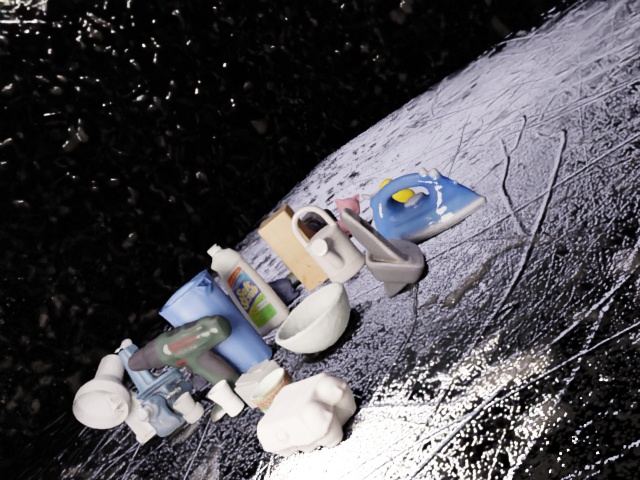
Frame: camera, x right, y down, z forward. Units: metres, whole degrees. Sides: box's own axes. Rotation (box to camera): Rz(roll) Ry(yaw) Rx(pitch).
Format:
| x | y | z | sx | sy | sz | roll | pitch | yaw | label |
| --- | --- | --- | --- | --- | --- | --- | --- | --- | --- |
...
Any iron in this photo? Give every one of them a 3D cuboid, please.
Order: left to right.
| x | y | z | sx | sy | sz | roll | pitch | yaw | label |
| --- | --- | --- | --- | --- | --- | --- | --- | --- | --- |
| 0.204 | -0.084 | 1.195 | 0.257 | 0.141 | 0.119 | -29 | 16 | 45 | iron |

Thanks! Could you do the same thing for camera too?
| x | y | z | sx | sy | sz | roll | pitch | yaw | label |
| --- | --- | --- | --- | --- | --- | --- | --- | --- | --- |
| -0.030 | -0.033 | 1.869 | 0.143 | 0.101 | 0.137 | -31 | 15 | 39 | camera |

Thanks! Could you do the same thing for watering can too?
| x | y | z | sx | sy | sz | roll | pitch | yaw | label |
| --- | --- | --- | --- | --- | --- | --- | --- | --- | --- |
| 0.014 | 0.003 | 1.341 | 0.101 | 0.194 | 0.172 | -42 | 12 | -9 | watering can |

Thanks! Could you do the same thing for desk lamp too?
| x | y | z | sx | sy | sz | roll | pitch | yaw | label |
| --- | --- | --- | --- | --- | --- | --- | --- | --- | --- |
| -0.468 | 0.387 | 1.379 | 0.118 | 0.214 | 0.203 | -38 | 12 | 12 | desk lamp |

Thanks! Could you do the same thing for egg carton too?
| x | y | z | sx | sy | sz | roll | pitch | yaw | label |
| --- | --- | --- | --- | --- | --- | --- | --- | --- | --- |
| -0.022 | 0.252 | 0.814 | 0.150 | 0.069 | 0.107 | -31 | 15 | 40 | egg carton |

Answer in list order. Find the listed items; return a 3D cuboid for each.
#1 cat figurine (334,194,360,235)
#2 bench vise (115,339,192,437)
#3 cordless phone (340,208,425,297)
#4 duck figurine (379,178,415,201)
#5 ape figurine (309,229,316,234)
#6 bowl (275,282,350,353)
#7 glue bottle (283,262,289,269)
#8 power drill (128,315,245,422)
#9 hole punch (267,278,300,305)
| x | y | z | sx | sy | sz | roll | pitch | yaw | label |
| --- | --- | --- | --- | --- | --- | --- | --- | --- | --- |
| 0.073 | -0.069 | 1.624 | 0.127 | 0.118 | 0.067 | -34 | 13 | 29 | cat figurine |
| -0.387 | 0.328 | 1.325 | 0.121 | 0.220 | 0.207 | -42 | 12 | -9 | bench vise |
| 0.109 | -0.001 | 1.071 | 0.094 | 0.185 | 0.147 | -37 | 12 | 13 | cordless phone |
| 0.191 | -0.121 | 1.526 | 0.104 | 0.086 | 0.077 | -40 | 11 | -1 | duck figurine |
| -0.014 | 0.006 | 1.688 | 0.076 | 0.092 | 0.078 | -29 | 16 | 45 | ape figurine |
| 0.000 | 0.160 | 1.086 | 0.167 | 0.075 | 0.167 | -38 | 11 | 10 | bowl |
| -0.104 | 0.018 | 1.724 | 0.078 | 0.173 | 0.037 | -39 | 12 | 5 | glue bottle |
| -0.247 | 0.260 | 1.160 | 0.229 | 0.208 | 0.075 | -37 | 12 | 15 | power drill |
| -0.120 | 0.135 | 1.536 | 0.101 | 0.091 | 0.108 | -42 | 11 | -10 | hole punch |
